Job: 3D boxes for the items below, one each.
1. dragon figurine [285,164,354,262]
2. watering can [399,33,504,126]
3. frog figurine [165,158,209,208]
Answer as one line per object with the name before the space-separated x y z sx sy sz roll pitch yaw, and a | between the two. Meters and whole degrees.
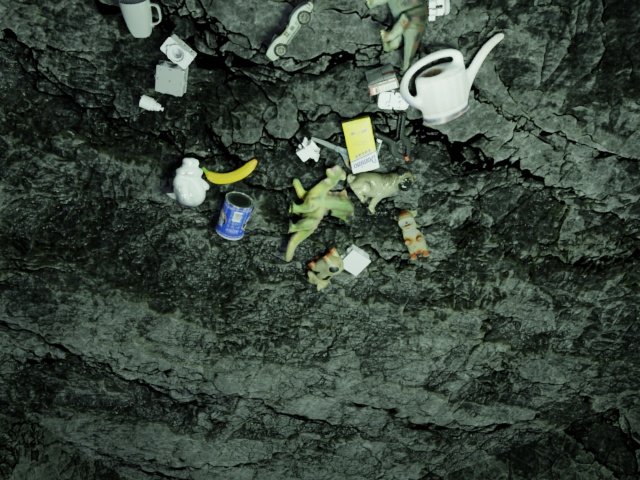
dragon figurine | 0.006 -0.092 1.824 0.243 0.125 0.401 1 125 -11
watering can | 0.411 -0.482 1.571 0.348 0.106 0.219 -22 126 -3
frog figurine | -0.434 -0.194 1.743 0.137 0.125 0.157 10 119 -47
